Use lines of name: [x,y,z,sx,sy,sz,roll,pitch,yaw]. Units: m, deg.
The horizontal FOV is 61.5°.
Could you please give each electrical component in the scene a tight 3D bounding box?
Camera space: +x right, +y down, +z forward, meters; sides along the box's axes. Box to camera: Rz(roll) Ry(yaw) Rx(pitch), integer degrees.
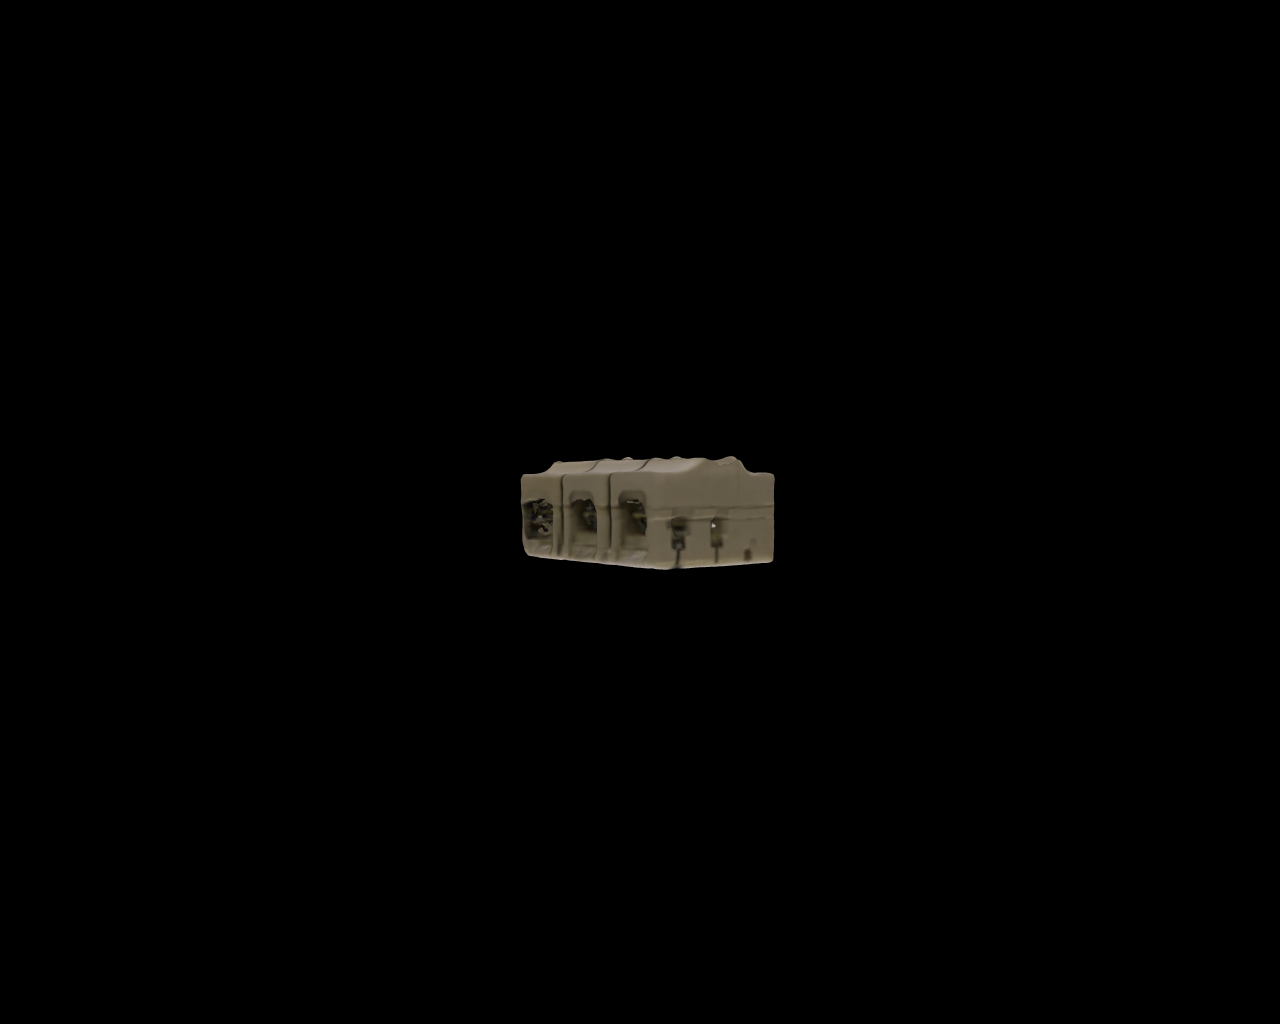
electrical component: [0.001,-0.003,0.650,0.089,0.061,0.150,-2,3,-36]
